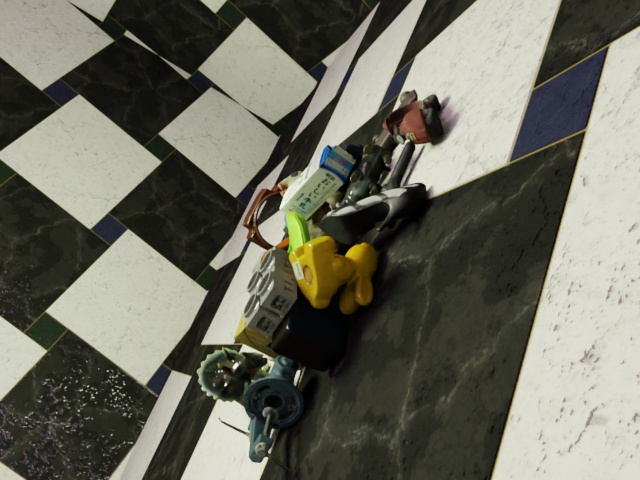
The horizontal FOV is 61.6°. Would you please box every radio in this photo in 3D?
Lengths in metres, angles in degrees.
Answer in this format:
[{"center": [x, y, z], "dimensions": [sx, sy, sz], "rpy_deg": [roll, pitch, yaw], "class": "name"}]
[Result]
[{"center": [-0.016, 0.150, 1.105], "dimensions": [0.073, 0.131, 0.230], "rpy_deg": [-52, 17, 32], "class": "radio"}]

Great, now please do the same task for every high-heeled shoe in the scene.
[{"center": [0.103, -0.065, 1.111], "dimensions": [0.145, 0.086, 0.249], "rpy_deg": [-46, 27, -24], "class": "high-heeled shoe"}]

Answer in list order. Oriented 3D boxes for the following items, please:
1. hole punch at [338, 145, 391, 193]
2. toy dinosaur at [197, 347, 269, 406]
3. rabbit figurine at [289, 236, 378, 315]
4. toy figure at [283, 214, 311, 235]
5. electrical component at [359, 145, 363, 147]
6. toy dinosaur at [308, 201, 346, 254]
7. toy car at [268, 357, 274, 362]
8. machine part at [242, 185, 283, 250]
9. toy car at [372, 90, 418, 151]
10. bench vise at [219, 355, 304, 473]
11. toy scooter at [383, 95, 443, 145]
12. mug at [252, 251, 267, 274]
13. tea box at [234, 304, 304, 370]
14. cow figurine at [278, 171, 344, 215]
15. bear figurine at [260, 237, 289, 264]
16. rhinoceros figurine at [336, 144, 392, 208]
[{"center": [0.097, -0.181, 1.357], "dimensions": [0.092, 0.142, 0.115], "rpy_deg": [-78, 11, -59], "class": "hole punch"}, {"center": [-0.223, 0.331, 1.338], "dimensions": [0.131, 0.192, 0.405], "rpy_deg": [-63, 16, -17], "class": "toy dinosaur"}, {"center": [0.049, 0.060, 1.058], "dimensions": [0.122, 0.173, 0.162], "rpy_deg": [-42, 68, 53], "class": "rabbit figurine"}, {"center": [-0.060, -0.097, 1.658], "dimensions": [0.180, 0.089, 0.082], "rpy_deg": [-60, 21, -6], "class": "toy figure"}, {"center": [0.079, -0.198, 1.493], "dimensions": [0.115, 0.058, 0.134], "rpy_deg": [-27, 26, 17], "class": "electrical component"}, {"center": [-0.003, -0.004, 1.405], "dimensions": [0.198, 0.105, 0.472], "rpy_deg": [-61, 11, 12], "class": "toy dinosaur"}, {"center": [-0.106, 0.213, 1.385], "dimensions": [0.073, 0.056, 0.202], "rpy_deg": [-42, 36, 49], "class": "toy car"}, {"center": [-0.129, -0.060, 1.722], "dimensions": [0.201, 0.201, 0.087], "rpy_deg": [-63, 17, -10], "class": "machine part"}, {"center": [0.195, -0.285, 1.361], "dimensions": [0.202, 0.053, 0.089], "rpy_deg": [-56, 19, 33], "class": "toy car"}, {"center": [-0.108, 0.354, 1.062], "dimensions": [0.223, 0.129, 0.241], "rpy_deg": [-56, 9, 18], "class": "bench vise"}, {"center": [0.200, -0.257, 1.188], "dimensions": [0.135, 0.075, 0.184], "rpy_deg": [-17, 29, 21], "class": "toy scooter"}, {"center": [-0.142, 0.087, 1.679], "dimensions": [0.109, 0.107, 0.081], "rpy_deg": [-43, 23, 39], "class": "mug"}, {"center": [-0.092, 0.203, 1.185], "dimensions": [0.068, 0.169, 0.098], "rpy_deg": [-46, 20, 43], "class": "tea box"}, {"center": [-0.015, -0.135, 1.574], "dimensions": [0.127, 0.195, 0.085], "rpy_deg": [-45, -28, -12], "class": "cow figurine"}, {"center": [-0.084, 0.088, 1.521], "dimensions": [0.132, 0.120, 0.196], "rpy_deg": [-24, 30, -26], "class": "bear figurine"}, {"center": [0.096, -0.133, 1.240], "dimensions": [0.190, 0.073, 0.112], "rpy_deg": [-65, 9, 2], "class": "rhinoceros figurine"}]
